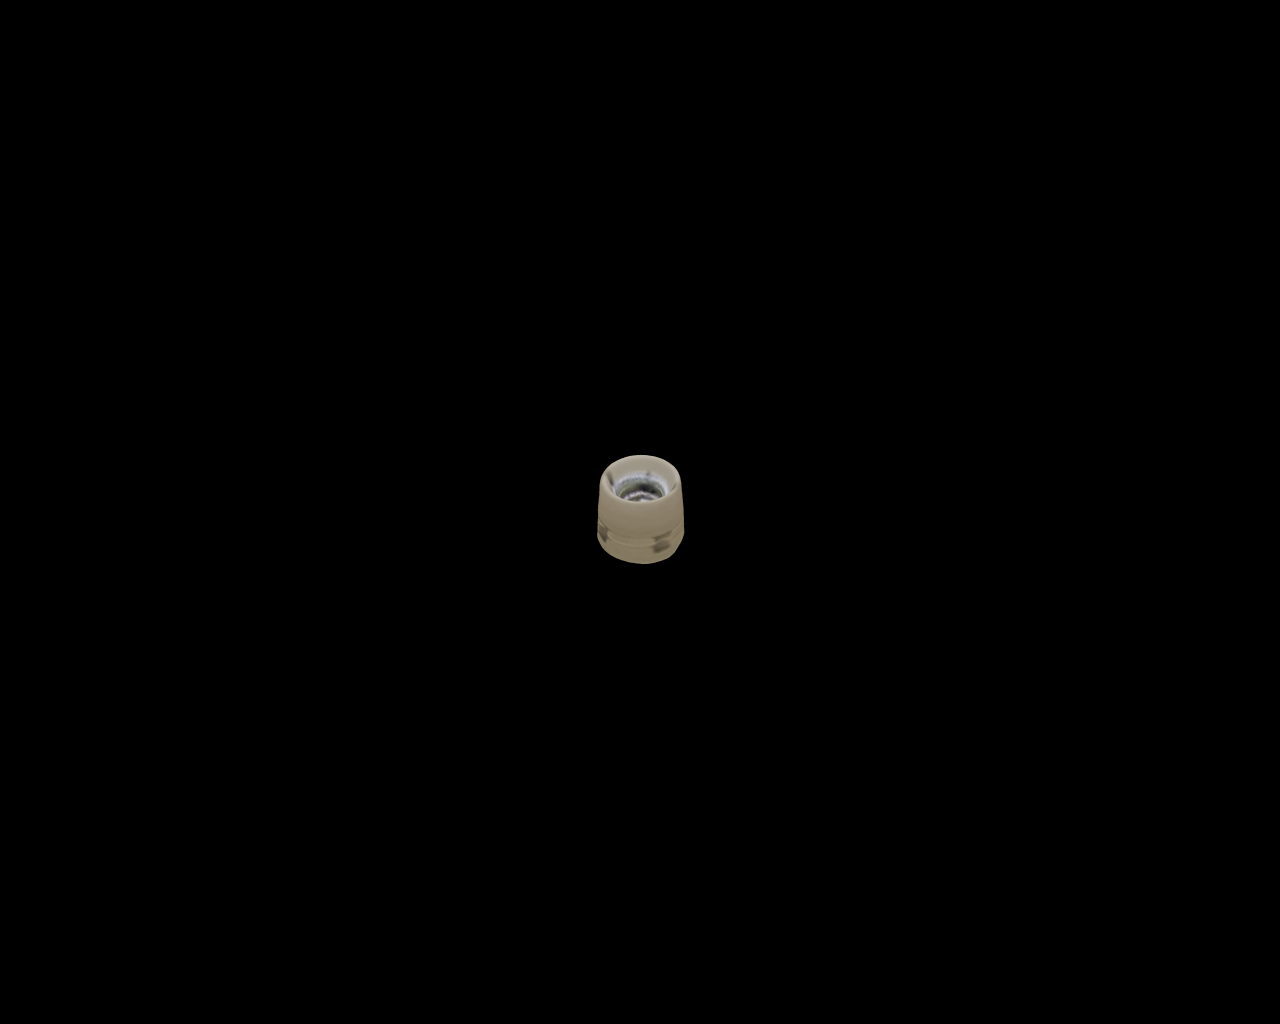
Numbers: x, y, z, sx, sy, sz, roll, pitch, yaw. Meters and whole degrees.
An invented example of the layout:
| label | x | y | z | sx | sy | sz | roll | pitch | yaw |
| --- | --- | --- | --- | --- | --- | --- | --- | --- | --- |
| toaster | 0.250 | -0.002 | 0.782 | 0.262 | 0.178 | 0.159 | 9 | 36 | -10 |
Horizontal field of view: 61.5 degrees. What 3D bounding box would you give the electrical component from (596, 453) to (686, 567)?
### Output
| label | x | y | z | sx | sy | sz | roll | pitch | yaw |
| --- | --- | --- | --- | --- | --- | --- | --- | --- | --- |
| electrical component | 0.001 | -0.003 | 0.650 | 0.055 | 0.047 | 0.055 | 0 | 40 | 0 |
